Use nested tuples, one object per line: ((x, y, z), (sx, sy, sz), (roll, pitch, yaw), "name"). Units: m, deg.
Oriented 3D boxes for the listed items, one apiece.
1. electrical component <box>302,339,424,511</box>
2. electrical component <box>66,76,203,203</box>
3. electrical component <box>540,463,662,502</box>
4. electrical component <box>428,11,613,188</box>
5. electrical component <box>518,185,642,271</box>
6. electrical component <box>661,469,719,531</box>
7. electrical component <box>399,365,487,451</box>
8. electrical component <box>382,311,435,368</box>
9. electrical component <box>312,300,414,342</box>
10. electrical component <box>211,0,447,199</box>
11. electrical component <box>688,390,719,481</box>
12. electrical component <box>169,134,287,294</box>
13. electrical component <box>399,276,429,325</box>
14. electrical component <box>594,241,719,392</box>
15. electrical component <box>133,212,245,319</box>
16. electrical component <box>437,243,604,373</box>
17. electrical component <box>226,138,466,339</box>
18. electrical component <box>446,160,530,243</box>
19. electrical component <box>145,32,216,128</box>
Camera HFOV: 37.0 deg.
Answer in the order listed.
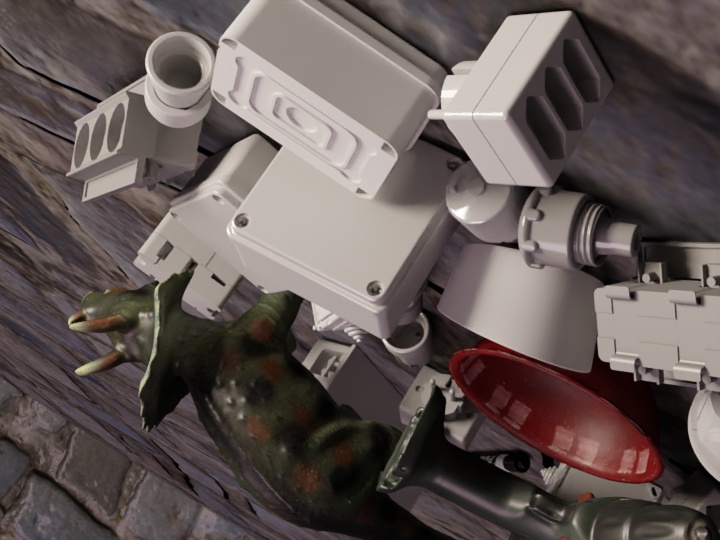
((-0.004, 0.165, 1.071), (0.060, 0.105, 0.186), (10, 149, 46), "electrical component")
((-0.167, -0.092, 0.799), (0.063, 0.078, 0.121), (11, 171, -30), "electrical component")
((0.196, 0.196, 0.913), (0.096, 0.061, 0.061), (28, 158, 15), "electrical component")
((0.064, -0.079, 0.502), (0.077, 0.065, 0.047), (9, 148, 47), "electrical component")
((0.120, -0.020, 0.582), (0.062, 0.048, 0.048), (12, 151, 31), "electrical component")
((0.254, 0.189, 0.821), (0.047, 0.065, 0.076), (37, -172, -9), "electrical component")
((0.072, 0.115, 0.934), (0.066, 0.047, 0.076), (26, 157, 19), "electrical component")
((0.040, 0.056, 0.866), (0.040, 0.040, 0.046), (24, 163, 22), "electrical component")
((0.000, 0.000, 0.722), (0.061, 0.096, 0.062), (-7, 169, -20), "electrical component")
((-0.017, -0.101, 0.584), (0.113, 0.057, 0.078), (34, 159, -1), "electrical component")
((0.228, 0.082, 0.599), (0.080, 0.080, 0.051), (26, 152, 20), "electrical component")
((-0.072, -0.038, 0.798), (0.109, 0.056, 0.109), (41, 158, -19), "electrical component")
((0.029, 0.015, 0.793), (0.044, 0.044, 0.065), (28, 163, 14), "electrical component")
((0.184, 0.027, 0.546), (0.121, 0.063, 0.078), (4, 102, 53), "electrical component")
((-0.152, -0.007, 0.981), (0.089, 0.055, 0.050), (36, 159, -6), "electrical component")
((0.099, 0.023, 0.653), (0.099, 0.064, 0.099), (17, 173, 2), "electrical component")
((-0.004, -0.033, 0.643), (0.109, 0.108, 0.056), (27, 161, 17), "electrical component")
((0.079, -0.035, 0.615), (0.040, 0.040, 0.078), (19, 172, 33), "electrical component")
((-0.117, -0.122, 0.699), (0.045, 0.045, 0.055), (34, 159, -1), "electrical component")
